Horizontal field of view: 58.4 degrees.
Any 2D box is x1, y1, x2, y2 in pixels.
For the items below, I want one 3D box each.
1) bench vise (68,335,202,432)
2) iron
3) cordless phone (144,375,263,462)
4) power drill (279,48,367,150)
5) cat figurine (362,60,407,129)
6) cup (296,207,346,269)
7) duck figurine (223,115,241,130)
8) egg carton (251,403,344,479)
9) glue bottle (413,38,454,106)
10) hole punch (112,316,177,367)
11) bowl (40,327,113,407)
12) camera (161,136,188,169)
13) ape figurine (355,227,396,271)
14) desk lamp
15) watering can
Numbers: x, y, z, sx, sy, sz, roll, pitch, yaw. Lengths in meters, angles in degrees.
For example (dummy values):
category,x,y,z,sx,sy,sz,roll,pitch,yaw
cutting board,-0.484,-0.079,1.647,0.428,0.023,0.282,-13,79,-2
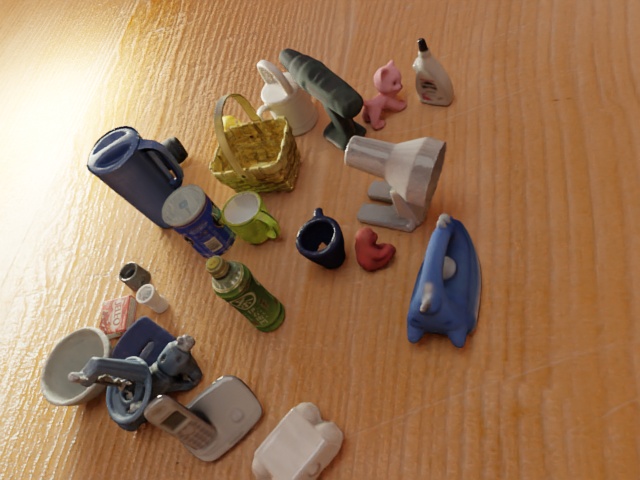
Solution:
category,x,y,z,sx,sy,sz,roll,pitch,yaw
bench vise,-0.336,0.237,1.043,0.121,0.220,0.207,23,71,34
iron,0.206,0.044,0.971,0.118,0.142,0.258,1,59,25
cordless phone,-0.196,0.287,0.969,0.147,0.186,0.093,-44,52,-7
power drill,0.017,-0.300,1.240,0.076,0.209,0.228,-45,52,-7
cat figurine,0.137,-0.329,1.263,0.128,0.118,0.067,-43,52,-6
cup,0.010,0.004,1.117,0.091,0.095,0.117,-14,54,16
duck figurine,-0.212,-0.271,1.405,0.077,0.086,0.104,-48,52,-10
egg carton,-0.036,0.346,0.931,0.107,0.070,0.150,33,76,37
glue bottle,0.229,-0.355,1.202,0.077,0.174,0.037,13,66,31
hole punch,-0.336,0.220,1.137,0.100,0.091,0.109,25,72,35
bowl,-0.484,0.270,1.183,0.167,0.075,0.167,-12,55,18
camera,-0.403,-0.196,1.435,0.137,0.101,0.143,-33,51,2
ape figurine,0.094,0.010,1.076,0.076,0.092,0.077,-42,51,-5
desk lamp,0.141,-0.107,1.054,0.202,0.214,0.118,11,65,30
watering can,-0.080,-0.346,1.325,0.100,0.195,0.173,15,66,32
